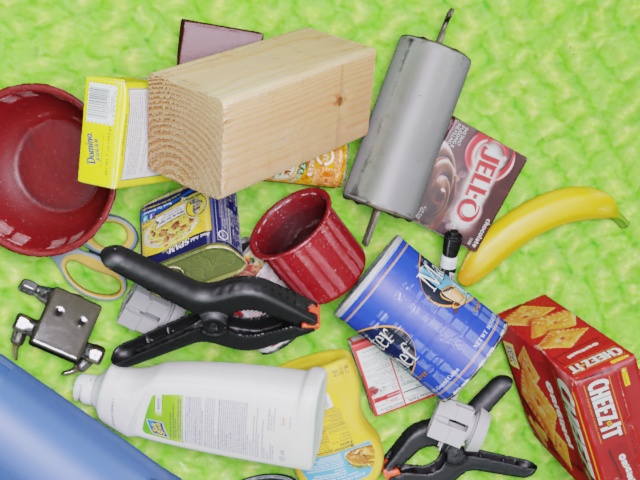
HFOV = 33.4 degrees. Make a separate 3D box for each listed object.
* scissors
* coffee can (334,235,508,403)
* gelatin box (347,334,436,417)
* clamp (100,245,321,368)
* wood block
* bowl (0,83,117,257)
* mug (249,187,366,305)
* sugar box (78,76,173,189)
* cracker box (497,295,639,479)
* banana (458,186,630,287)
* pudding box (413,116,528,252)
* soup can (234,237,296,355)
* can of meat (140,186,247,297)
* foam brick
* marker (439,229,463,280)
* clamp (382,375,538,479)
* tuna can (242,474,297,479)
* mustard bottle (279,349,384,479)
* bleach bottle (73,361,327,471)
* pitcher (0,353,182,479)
[{"bbox_3d":[-0.266,-0.015,1.049,0.201,0.016,0.096,37,93,-15],"label":"scissors"},{"bbox_3d":[0.099,0.077,1.058,0.140,0.103,0.103,39,95,1],"label":"coffee can"},{"bbox_3d":[0.077,0.134,1.130,0.073,0.030,0.089,-20,105,-5],"label":"gelatin box"},{"bbox_3d":[-0.105,0.062,0.998,0.210,0.036,0.164,-2,138,1],"label":"clamp"},{"bbox_3d":[-0.048,-0.118,0.953,0.205,0.090,0.091,-27,131,-45],"label":"wood block"},{"bbox_3d":[-0.257,-0.067,1.003,0.162,0.055,0.162,2,100,11],"label":"bowl"},{"bbox_3d":[-0.007,0.001,1.049,0.093,0.117,0.081,-21,126,25],"label":"mug"},{"bbox_3d":[-0.148,-0.101,0.970,0.048,0.176,0.093,12,101,20],"label":"sugar box"},{"bbox_3d":[0.260,0.164,1.070,0.072,0.214,0.164,-22,105,-4],"label":"cracker box"},{"bbox_3d":[0.231,-0.012,1.116,0.197,0.037,0.069,-19,104,-4],"label":"banana"},{"bbox_3d":[0.145,-0.057,1.091,0.090,0.039,0.113,26,99,-15],"label":"pudding box"},{"bbox_3d":[-0.064,0.056,1.070,0.068,0.068,0.102,-38,106,1],"label":"soup can"},{"bbox_3d":[-0.124,-0.003,1.022,0.102,0.084,0.057,-21,146,20],"label":"can of meat"},{"bbox_3d":[-0.097,-0.179,1.018,0.078,0.053,0.051,8,102,-10],"label":"foam brick"},{"bbox_3d":[0.129,0.041,1.100,0.020,0.020,0.121,0,125,-9],"label":"marker"},{"bbox_3d":[0.152,0.232,1.160,0.171,0.039,0.120,-26,97,2],"label":"clamp"},{"bbox_3d":[-0.059,0.277,1.113,0.086,0.086,0.034,-9,103,-7],"label":"tuna can"},{"bbox_3d":[0.015,0.215,1.123,0.096,0.058,0.191,-17,105,6],"label":"mustard bottle"},{"bbox_3d":[-0.123,0.160,1.062,0.251,0.068,0.102,8,112,9],"label":"bleach bottle"},{"bbox_3d":[-0.271,0.227,1.056,0.242,0.145,0.149,41,82,-12],"label":"pitcher"}]
